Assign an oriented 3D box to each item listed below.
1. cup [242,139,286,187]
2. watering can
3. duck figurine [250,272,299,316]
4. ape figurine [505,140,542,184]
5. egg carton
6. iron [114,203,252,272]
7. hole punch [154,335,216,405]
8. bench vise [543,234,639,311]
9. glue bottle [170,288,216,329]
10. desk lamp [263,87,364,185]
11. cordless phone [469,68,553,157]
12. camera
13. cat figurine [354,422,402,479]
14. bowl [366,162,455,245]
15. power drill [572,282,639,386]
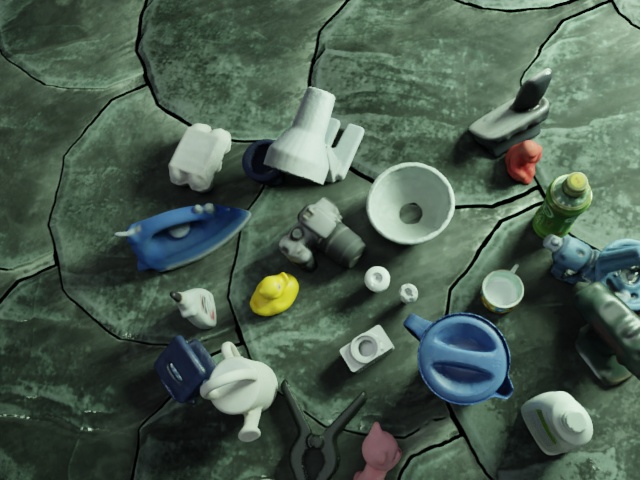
[{"bbox_3d":[-0.092,-0.148,1.186,0.117,0.095,0.092,13,77,14],"label":"cup"},{"bbox_3d":[-0.143,0.266,1.021,0.101,0.194,0.172,-43,71,-3],"label":"watering can"},{"bbox_3d":[-0.096,0.101,1.118,0.104,0.086,0.077,-37,70,-1],"label":"duck figurine"},{"bbox_3d":[0.394,-0.159,1.096,0.078,0.092,0.076,-34,70,0],"label":"ape figurine"},{"bbox_3d":[-0.259,-0.179,1.241,0.107,0.069,0.150,18,78,16],"label":"egg carton"},{"bbox_3d":[-0.278,-0.030,1.163,0.258,0.141,0.118,-21,71,4],"label":"iron"},{"bbox_3d":[-0.263,0.253,1.103,0.101,0.091,0.108,-41,71,-3],"label":"hole punch"},{"bbox_3d":[0.479,0.048,0.951,0.207,0.220,0.121,8,76,13],"label":"bench vise"},{"bbox_3d":[-0.246,0.122,1.095,0.037,0.173,0.078,-17,71,6],"label":"glue bottle"},{"bbox_3d":[-0.010,-0.188,1.119,0.117,0.214,0.203,20,79,16],"label":"desk lamp"},{"bbox_3d":[0.362,-0.250,1.079,0.147,0.185,0.094,-33,70,0],"label":"cordless phone"},{"bbox_3d":[0.010,0.004,1.118,0.136,0.101,0.143,38,84,19],"label":"camera"},{"bbox_3d":[0.098,0.382,0.981,0.067,0.118,0.128,18,78,16],"label":"cat figurine"},{"bbox_3d":[0.177,-0.062,1.119,0.167,0.075,0.167,-3,73,10],"label":"bowl"},{"bbox_3d":[0.489,0.178,0.917,0.075,0.209,0.229,-34,70,0],"label":"power drill"}]
